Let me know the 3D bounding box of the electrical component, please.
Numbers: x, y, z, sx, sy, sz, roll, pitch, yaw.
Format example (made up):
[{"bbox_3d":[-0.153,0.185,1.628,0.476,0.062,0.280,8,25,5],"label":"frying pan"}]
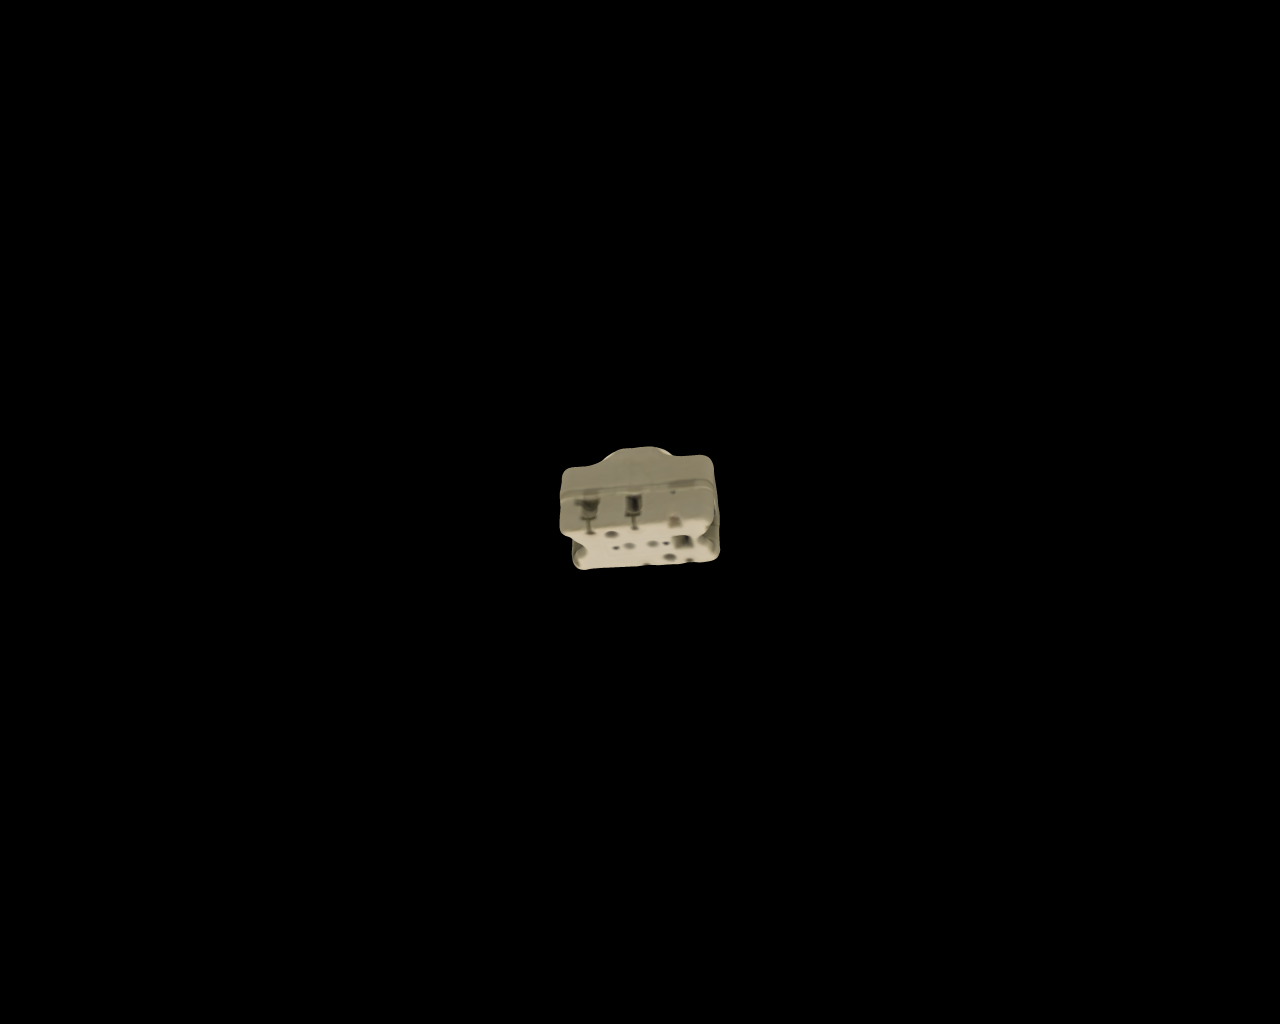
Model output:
[{"bbox_3d":[0.001,-0.003,0.650,0.089,0.056,0.050,-5,-36,7],"label":"electrical component"}]
